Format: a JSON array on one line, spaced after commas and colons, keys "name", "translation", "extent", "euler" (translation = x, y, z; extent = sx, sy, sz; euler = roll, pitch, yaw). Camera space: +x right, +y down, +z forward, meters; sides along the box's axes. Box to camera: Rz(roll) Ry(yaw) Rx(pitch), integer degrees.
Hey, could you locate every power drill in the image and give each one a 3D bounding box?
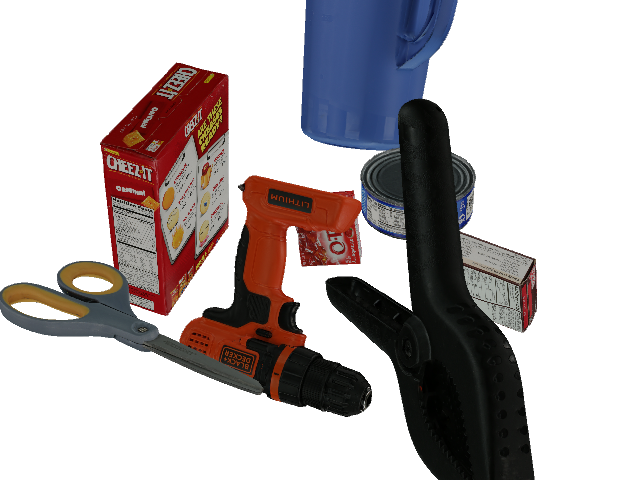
[{"name": "power drill", "translation": [-0.023, 0.047, 0.930], "extent": [0.185, 0.187, 0.057], "euler": [15, 0, 21]}]

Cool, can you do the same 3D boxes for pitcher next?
[{"name": "pitcher", "translation": [0.052, -0.206, 0.954], "extent": [0.145, 0.243, 0.149], "euler": [7, 14, 7]}]

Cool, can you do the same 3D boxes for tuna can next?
[{"name": "tuna can", "translation": [0.073, -0.036, 0.804], "extent": [0.086, 0.034, 0.086], "euler": [-2, 34, 1]}]

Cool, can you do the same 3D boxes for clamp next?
[{"name": "clamp", "translation": [0.060, 0.043, 0.544], "extent": [0.036, 0.165, 0.210], "euler": [-5, 46, -21]}]

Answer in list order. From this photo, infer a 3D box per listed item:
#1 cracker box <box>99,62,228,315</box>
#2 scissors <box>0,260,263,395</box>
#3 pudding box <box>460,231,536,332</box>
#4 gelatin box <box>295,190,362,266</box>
[{"name": "cracker box", "translation": [-0.160, -0.054, 1.133], "extent": [0.072, 0.214, 0.164], "euler": [16, 43, 14]}, {"name": "scissors", "translation": [-0.118, 0.053, 0.718], "extent": [0.202, 0.016, 0.096], "euler": [12, 29, 14]}, {"name": "pudding box", "translation": [0.157, 0.037, 1.056], "extent": [0.114, 0.039, 0.090], "euler": [20, -30, 24]}, {"name": "gelatin box", "translation": [0.008, -0.014, 1.279], "extent": [0.073, 0.089, 0.030], "euler": [-3, 29, 10]}]
